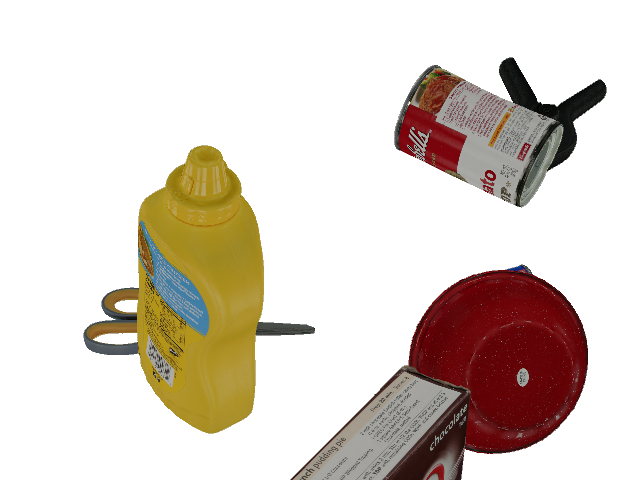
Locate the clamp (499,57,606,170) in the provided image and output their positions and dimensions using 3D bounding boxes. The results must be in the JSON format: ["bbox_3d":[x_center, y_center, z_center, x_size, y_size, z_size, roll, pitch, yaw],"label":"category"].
[{"bbox_3d":[0.233,-0.137,1.161,0.120,0.039,0.171,18,49,18],"label":"clamp"}]

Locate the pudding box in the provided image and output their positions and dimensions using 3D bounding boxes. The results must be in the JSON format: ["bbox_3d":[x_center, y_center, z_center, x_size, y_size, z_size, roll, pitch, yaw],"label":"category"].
[{"bbox_3d":[0.020,0.120,0.453,0.039,0.090,0.113,20,37,27],"label":"pudding box"}]

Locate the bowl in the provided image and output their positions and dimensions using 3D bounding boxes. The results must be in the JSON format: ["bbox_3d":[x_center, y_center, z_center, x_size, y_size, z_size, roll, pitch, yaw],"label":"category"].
[{"bbox_3d":[0.158,0.108,0.893,0.162,0.162,0.055,0,6,-10],"label":"bowl"}]

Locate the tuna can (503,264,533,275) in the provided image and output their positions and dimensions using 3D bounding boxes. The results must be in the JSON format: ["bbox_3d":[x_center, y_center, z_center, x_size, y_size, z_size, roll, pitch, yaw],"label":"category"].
[{"bbox_3d":[0.224,0.072,1.207,0.033,0.086,0.086,-15,1,-6],"label":"tuna can"}]

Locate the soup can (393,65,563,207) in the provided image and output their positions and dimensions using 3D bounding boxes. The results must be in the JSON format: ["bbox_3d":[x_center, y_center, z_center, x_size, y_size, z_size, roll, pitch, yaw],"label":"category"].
[{"bbox_3d":[0.114,-0.075,0.766,0.102,0.068,0.068,28,10,19],"label":"soup can"}]

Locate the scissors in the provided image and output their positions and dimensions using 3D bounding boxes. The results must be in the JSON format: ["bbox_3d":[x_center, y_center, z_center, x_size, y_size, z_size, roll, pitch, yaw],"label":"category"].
[{"bbox_3d":[-0.114,0.068,0.970,0.201,0.016,0.096,-7,34,-13],"label":"scissors"}]

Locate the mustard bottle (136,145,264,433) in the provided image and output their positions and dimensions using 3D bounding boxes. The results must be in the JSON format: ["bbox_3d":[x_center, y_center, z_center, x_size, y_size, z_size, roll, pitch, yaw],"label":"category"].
[{"bbox_3d":[-0.072,0.023,0.626,0.058,0.192,0.096,-22,52,-28],"label":"mustard bottle"}]
